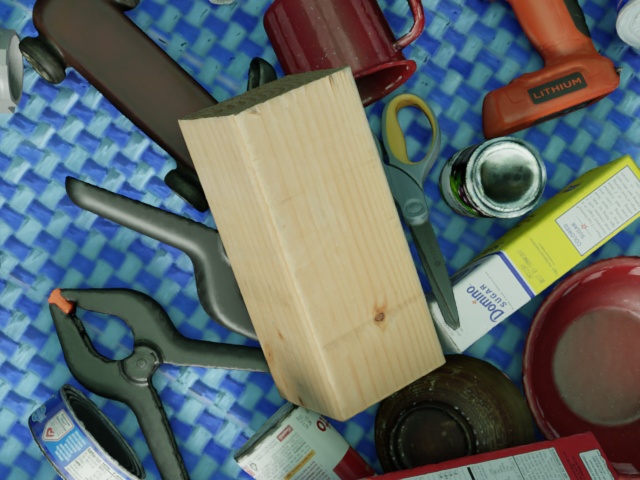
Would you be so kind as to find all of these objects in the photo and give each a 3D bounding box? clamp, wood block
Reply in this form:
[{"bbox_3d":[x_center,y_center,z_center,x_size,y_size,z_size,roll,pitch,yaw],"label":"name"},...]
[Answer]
[{"bbox_3d":[-0.126,0.099,0.759,0.171,0.039,0.120,28,79,2],"label":"clamp"},{"bbox_3d":[-0.051,-0.011,0.747,0.164,0.036,0.210,-41,108,-9],"label":"clamp"},{"bbox_3d":[-0.004,0.001,0.699,0.090,0.090,0.206,-26,106,-25],"label":"wood block"}]

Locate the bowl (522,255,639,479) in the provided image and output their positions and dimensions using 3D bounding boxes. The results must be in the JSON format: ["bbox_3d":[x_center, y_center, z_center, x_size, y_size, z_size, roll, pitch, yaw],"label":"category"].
[{"bbox_3d":[0.219,0.093,0.775,0.162,0.055,0.162,0,86,-4],"label":"bowl"}]

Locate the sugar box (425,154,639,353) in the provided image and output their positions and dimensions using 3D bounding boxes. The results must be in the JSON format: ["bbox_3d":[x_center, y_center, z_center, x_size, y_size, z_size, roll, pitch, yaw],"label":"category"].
[{"bbox_3d":[0.147,0.011,0.757,0.176,0.093,0.048,-34,88,-6],"label":"sugar box"}]

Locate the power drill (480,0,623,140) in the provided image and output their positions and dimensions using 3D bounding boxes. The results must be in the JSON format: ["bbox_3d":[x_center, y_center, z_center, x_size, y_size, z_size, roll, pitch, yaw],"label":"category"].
[{"bbox_3d":[0.127,-0.174,0.788,0.184,0.057,0.187,-19,87,-5],"label":"power drill"}]

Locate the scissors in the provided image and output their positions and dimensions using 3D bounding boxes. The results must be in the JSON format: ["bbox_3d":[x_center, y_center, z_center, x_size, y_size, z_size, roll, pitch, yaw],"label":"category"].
[{"bbox_3d":[0.047,-0.023,0.748,0.096,0.016,0.201,-4,55,10],"label":"scissors"}]

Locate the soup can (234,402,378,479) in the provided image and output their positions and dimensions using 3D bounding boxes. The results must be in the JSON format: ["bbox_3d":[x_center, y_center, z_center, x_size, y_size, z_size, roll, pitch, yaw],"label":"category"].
[{"bbox_3d":[-0.003,0.167,0.748,0.068,0.068,0.102,-43,89,-6],"label":"soup can"}]

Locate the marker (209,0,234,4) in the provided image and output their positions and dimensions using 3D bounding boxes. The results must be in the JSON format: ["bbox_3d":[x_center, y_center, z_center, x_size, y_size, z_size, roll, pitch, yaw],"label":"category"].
[{"bbox_3d":[-0.073,-0.238,0.798,0.020,0.020,0.121,0,85,-4],"label":"marker"}]

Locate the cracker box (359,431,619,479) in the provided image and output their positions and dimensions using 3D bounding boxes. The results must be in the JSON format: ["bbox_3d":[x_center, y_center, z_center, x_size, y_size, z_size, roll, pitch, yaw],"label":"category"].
[{"bbox_3d":[0.078,0.218,0.690,0.213,0.164,0.072,-9,44,-13],"label":"cracker box"}]

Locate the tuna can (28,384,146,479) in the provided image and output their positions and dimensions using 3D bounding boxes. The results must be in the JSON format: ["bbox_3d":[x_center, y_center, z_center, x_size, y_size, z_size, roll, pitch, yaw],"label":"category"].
[{"bbox_3d":[-0.159,0.141,0.729,0.033,0.086,0.086,-41,89,-4],"label":"tuna can"}]

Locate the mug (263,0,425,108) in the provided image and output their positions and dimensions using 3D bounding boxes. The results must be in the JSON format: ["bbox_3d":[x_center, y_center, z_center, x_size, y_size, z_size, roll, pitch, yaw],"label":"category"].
[{"bbox_3d":[0.020,-0.144,0.757,0.117,0.093,0.081,-29,82,28],"label":"mug"}]

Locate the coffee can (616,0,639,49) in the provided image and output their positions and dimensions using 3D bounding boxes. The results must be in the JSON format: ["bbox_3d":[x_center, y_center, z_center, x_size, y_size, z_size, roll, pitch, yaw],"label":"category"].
[{"bbox_3d":[0.262,-0.219,0.766,0.102,0.103,0.140,3,74,-4],"label":"coffee can"}]
